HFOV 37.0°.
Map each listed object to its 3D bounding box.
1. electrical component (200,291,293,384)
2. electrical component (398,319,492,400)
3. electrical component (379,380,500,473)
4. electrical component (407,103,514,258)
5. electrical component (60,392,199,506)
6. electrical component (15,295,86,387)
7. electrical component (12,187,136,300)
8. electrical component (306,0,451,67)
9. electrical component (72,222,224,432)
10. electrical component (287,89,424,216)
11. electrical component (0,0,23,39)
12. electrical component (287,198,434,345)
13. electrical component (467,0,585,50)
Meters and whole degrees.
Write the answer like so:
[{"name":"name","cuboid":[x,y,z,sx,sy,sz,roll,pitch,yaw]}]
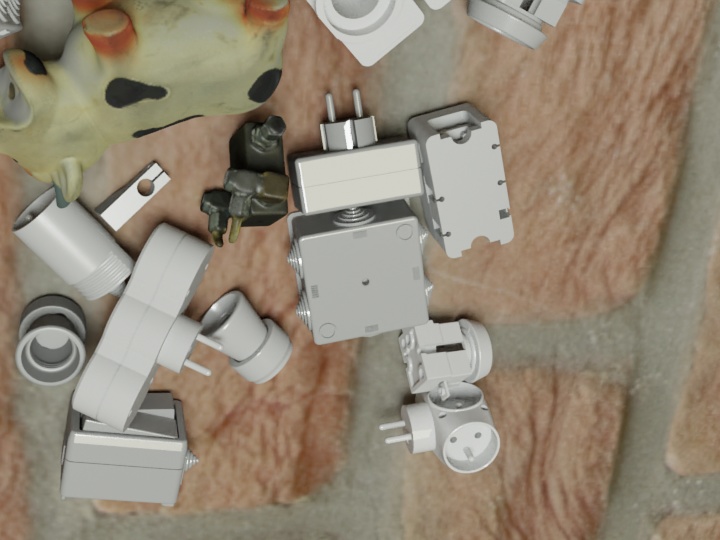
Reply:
[{"name":"electrical component","cuboid":[-0.081,0.048,0.762,0.045,0.045,0.055,-43,116,6]},{"name":"electrical component","cuboid":[0.065,0.062,0.798,0.055,0.066,0.048,-6,159,-19]},{"name":"electrical component","cuboid":[0.055,0.116,0.805,0.079,0.077,0.044,-9,114,-10]},{"name":"electrical component","cuboid":[0.068,-0.063,0.744,0.050,0.055,0.089,-16,115,-7]},{"name":"electrical component","cuboid":[-0.161,0.123,0.765,0.096,0.061,0.061,8,111,-17]},{"name":"electrical component","cuboid":[-0.207,0.046,0.724,0.045,0.055,0.045,-5,114,-12]},{"name":"electrical component","cuboid":[-0.185,-0.013,0.711,0.043,0.043,0.081,-39,116,5]},{"name":"electrical component","cuboid":[-0.014,-0.220,0.627,0.105,0.060,0.186,-38,129,10]},{"name":"electrical component","cuboid":[-0.129,0.045,0.720,0.074,0.052,0.138,26,88,-2]},{"name":"electrical component","cuboid":[-0.006,-0.083,0.724,0.083,0.047,0.075,-10,101,-9]},{"name":"electrical component","cuboid":[-0.246,-0.143,0.611,0.100,0.099,0.048,-23,104,-3]},{"name":"electrical component","cuboid":[0.000,0.000,0.759,0.100,0.048,0.099,-11,114,-7]},{"name":"electrical component","cuboid":[0.105,-0.181,0.702,0.078,0.058,0.057,23,103,-21]}]
